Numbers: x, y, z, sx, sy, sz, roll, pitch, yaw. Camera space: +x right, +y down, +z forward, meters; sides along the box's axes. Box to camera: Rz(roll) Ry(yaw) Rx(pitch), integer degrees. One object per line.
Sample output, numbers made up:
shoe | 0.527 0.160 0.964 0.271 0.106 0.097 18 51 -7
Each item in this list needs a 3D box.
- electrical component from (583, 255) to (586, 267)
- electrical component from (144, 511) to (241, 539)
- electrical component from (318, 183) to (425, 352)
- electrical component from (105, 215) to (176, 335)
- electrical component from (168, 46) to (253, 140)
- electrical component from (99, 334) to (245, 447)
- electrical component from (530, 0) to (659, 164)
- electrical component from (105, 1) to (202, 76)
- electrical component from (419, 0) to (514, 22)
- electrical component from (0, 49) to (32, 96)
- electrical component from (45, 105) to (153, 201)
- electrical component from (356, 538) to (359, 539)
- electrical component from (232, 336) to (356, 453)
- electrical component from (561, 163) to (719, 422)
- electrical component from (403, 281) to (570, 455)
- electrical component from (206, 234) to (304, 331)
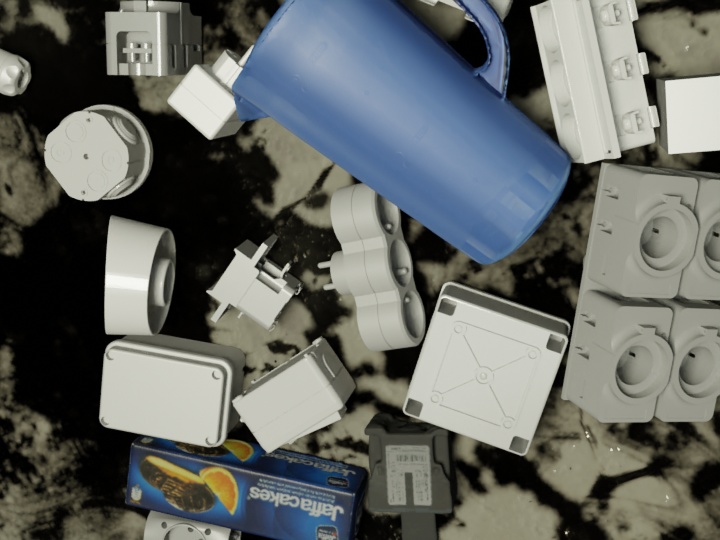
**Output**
electrical component | 0.199 0.013 0.852 0.035 0.035 0.061 -13 101 13
electrical component | -0.150 0.254 0.962 0.077 0.044 0.079 6 103 10
electrical component | 0.000 0.000 0.879 0.074 0.052 0.138 -10 99 26
electrical component | -0.190 0.006 0.895 0.064 0.099 0.099 7 102 3
electrical component | -0.104 -0.150 0.862 0.047 0.065 0.076 42 105 1
electrical component | -0.162 0.102 0.927 0.113 0.057 0.078 9 103 9
electrical component | 0.177 -0.147 0.808 0.063 0.079 0.121 -15 98 -9
electrical component | -0.162 -0.183 0.854 0.050 0.089 0.055 3 102 10
electrical component | 0.064 -0.236 0.809 0.121 0.078 0.063 23 122 6
electrical component | -0.313 -0.173 0.914 0.061 0.035 0.035 24 105 8
electrical component | -0.219 -0.097 0.902 0.080 0.051 0.080 2 102 10
electrical component | -0.041 0.270 0.939 0.095 0.053 0.059 -16 98 14
electrical component | -0.058 0.111 0.906 0.096 0.061 0.061 -33 93 15
electrical component | 0.228 0.019 0.811 0.105 0.060 0.186 2 103 -20
electrical component | 0.102 0.079 0.872 0.109 0.056 0.108 19 104 7
electrical component | -0.086 0.014 0.903 0.064 0.042 0.081 36 106 0
